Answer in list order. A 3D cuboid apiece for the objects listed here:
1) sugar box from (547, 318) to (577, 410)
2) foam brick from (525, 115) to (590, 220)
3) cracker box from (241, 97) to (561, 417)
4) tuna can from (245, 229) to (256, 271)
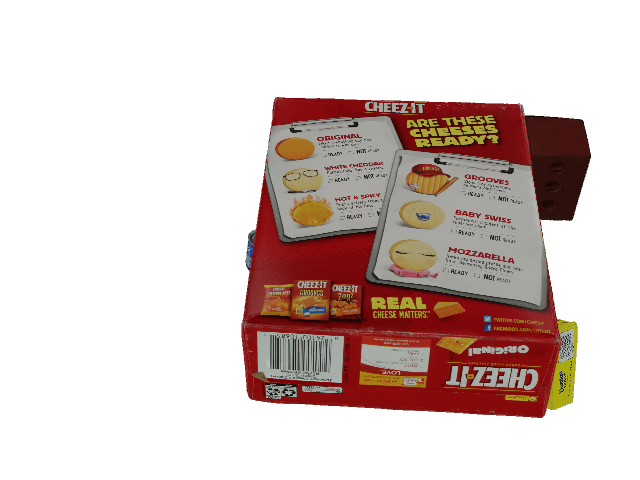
[{"bbox_3d":[0.201,0.119,1.197,0.048,0.093,0.177,-11,17,-43],"label":"sugar box"},{"bbox_3d":[0.201,-0.063,0.937,0.053,0.051,0.078,3,-44,1],"label":"foam brick"},{"bbox_3d":[0.045,0.002,0.634,0.164,0.072,0.213,2,40,2],"label":"cracker box"},{"bbox_3d":[-0.037,0.016,1.135,0.086,0.034,0.086,8,19,-3],"label":"tuna can"}]
